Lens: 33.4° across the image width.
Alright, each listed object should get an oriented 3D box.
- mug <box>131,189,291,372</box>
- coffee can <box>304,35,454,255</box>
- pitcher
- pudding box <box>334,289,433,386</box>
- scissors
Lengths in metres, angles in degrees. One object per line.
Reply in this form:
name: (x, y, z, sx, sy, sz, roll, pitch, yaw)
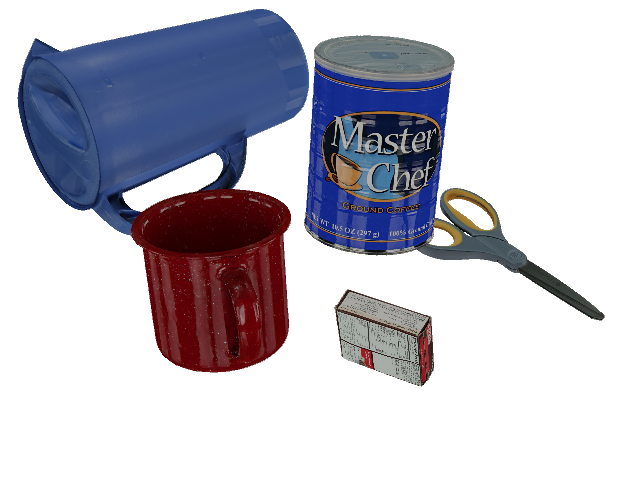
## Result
mug: (-0.056, 0.029, 0.624, 0.093, 0.081, 0.117, -13, 27, -19)
coffee can: (0.042, -0.074, 0.806, 0.103, 0.140, 0.103, 3, 25, -2)
pitcher: (-0.126, -0.116, 0.940, 0.242, 0.149, 0.145, -24, 37, -34)
pudding box: (0.076, 0.114, 1.249, 0.114, 0.090, 0.039, 16, 46, 24)
scissors: (0.153, 0.020, 0.950, 0.096, 0.016, 0.202, -21, 46, -16)
